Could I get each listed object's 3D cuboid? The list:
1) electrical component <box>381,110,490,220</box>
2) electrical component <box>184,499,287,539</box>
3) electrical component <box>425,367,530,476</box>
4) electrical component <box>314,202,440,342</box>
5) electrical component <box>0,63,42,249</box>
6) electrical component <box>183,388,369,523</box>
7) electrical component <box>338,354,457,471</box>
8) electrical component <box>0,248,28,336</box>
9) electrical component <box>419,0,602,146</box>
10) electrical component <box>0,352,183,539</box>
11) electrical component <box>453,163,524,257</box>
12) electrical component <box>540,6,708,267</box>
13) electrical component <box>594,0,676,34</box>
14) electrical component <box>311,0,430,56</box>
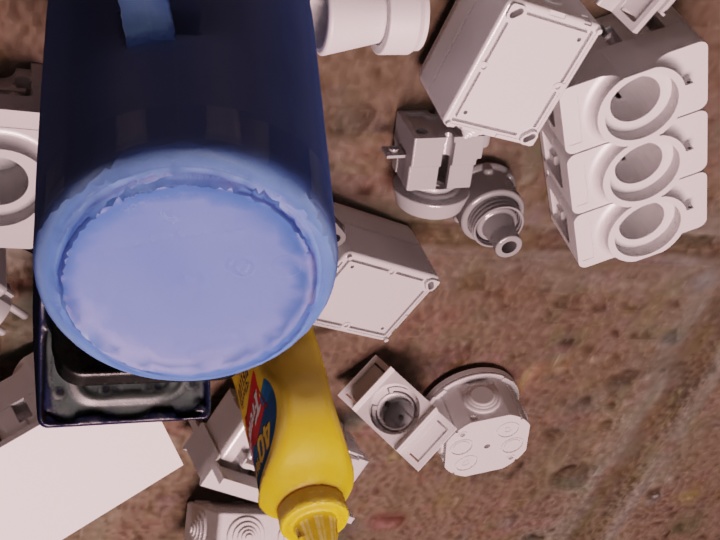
[{"bbox_3d":[0.045,-0.065,0.656,0.066,0.048,0.055,-4,125,-16],"label":"electrical component"},{"bbox_3d":[-0.085,0.207,0.835,0.100,0.048,0.100,8,171,-25],"label":"electrical component"},{"bbox_3d":[0.091,0.118,0.839,0.080,0.051,0.080,-10,134,-10],"label":"electrical component"},{"bbox_3d":[0.000,0.000,0.694,0.096,0.061,0.061,15,125,-40],"label":"electrical component"},{"bbox_3d":[-0.193,-0.058,0.570,0.050,0.055,0.089,3,131,-22],"label":"electrical component"},{"bbox_3d":[-0.058,0.135,0.789,0.121,0.078,0.063,26,104,-36],"label":"electrical component"},{"bbox_3d":[0.028,0.106,0.791,0.042,0.081,0.063,-46,163,-7],"label":"electrical component"},{"bbox_3d":[-0.231,0.015,0.631,0.066,0.047,0.077,-34,134,13],"label":"electrical component"},{"bbox_3d":[0.078,-0.118,0.605,0.062,0.061,0.096,9,128,-27],"label":"electrical component"},{"bbox_3d":[-0.224,0.127,0.699,0.186,0.060,0.105,-30,137,-16],"label":"electrical component"},{"bbox_3d":[0.085,-0.035,0.685,0.048,0.062,0.048,-10,134,-10],"label":"electrical component"},{"bbox_3d":[0.165,-0.079,0.671,0.089,0.061,0.150,-19,135,-1],"label":"electrical component"},{"bbox_3d":[0.166,-0.193,0.562,0.063,0.078,0.121,2,135,-51],"label":"electrical component"},{"bbox_3d":[0.004,-0.137,0.573,0.055,0.045,0.045,-4,133,-17],"label":"electrical component"}]
